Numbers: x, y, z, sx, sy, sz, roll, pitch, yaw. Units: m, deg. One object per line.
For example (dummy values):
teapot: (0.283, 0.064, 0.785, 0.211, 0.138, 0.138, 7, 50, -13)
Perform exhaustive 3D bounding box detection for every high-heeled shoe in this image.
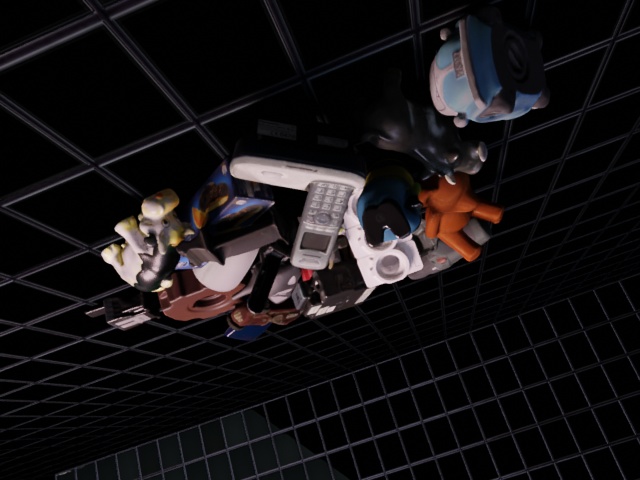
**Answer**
high-heeled shoe: (-0.055, 0.053, 0.936, 0.145, 0.086, 0.248, -30, 176, 23)

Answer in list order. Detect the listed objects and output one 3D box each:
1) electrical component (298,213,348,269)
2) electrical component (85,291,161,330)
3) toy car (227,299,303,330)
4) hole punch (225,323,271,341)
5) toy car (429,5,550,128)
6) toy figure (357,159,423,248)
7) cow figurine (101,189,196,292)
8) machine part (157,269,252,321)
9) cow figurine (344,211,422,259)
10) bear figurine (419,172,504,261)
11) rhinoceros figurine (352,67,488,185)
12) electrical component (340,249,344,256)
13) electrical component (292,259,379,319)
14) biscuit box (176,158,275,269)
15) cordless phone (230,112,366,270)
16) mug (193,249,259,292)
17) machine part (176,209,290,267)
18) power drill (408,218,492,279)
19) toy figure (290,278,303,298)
electrical component: (-0.003, -0.003, 0.806, 0.102, 0.078, 0.045, 13, -140, 44)
electrical component: (-0.355, 0.129, 0.959, 0.119, 0.048, 0.074, -18, 158, -5)
toy car: (-0.090, 0.141, 1.047, 0.089, 0.053, 0.202, -38, 155, 27)
hole punch: (-0.144, 0.150, 1.126, 0.116, 0.092, 0.142, -29, 153, 17)
toy car: (0.173, -0.178, 0.580, 0.161, 0.109, 0.103, -13, -176, -44)
toy figure: (0.088, -0.050, 0.672, 0.082, 0.089, 0.180, 6, -164, 11)
cow figurine: (-0.212, 0.008, 0.692, 0.068, 0.098, 0.167, -37, 178, -44)
machine part: (-0.205, 0.095, 0.983, 0.179, 0.056, 0.179, -15, 158, -6)
cow figurine: (0.105, -0.007, 0.949, 0.127, 0.085, 0.195, 0, 148, -36)
bear figurine: (0.227, -0.058, 0.867, 0.120, 0.132, 0.195, -56, 164, -8)
rhinoceros figurine: (0.125, -0.126, 0.634, 0.190, 0.112, 0.073, 12, 141, -39)
electrical component: (0.078, 0.015, 1.058, 0.063, 0.021, 0.094, -28, 155, 24)
electrical component: (0.023, 0.082, 0.905, 0.134, 0.058, 0.115, -12, 156, -23)
biscuit box: (-0.145, -0.028, 0.723, 0.059, 0.063, 0.202, 3, 150, -42)
cordless phone: (-0.035, -0.043, 0.622, 0.147, 0.089, 0.184, 8, 130, -10)
mug: (-0.128, 0.014, 0.825, 0.109, 0.081, 0.107, -30, 166, -51)
machine part: (-0.107, 0.001, 0.682, 0.139, 0.039, 0.084, -17, 156, -5)
power drill: (0.232, 0.024, 1.126, 0.232, 0.086, 0.207, -35, 149, 33)
toy figure: (0.001, 0.092, 1.138, 0.154, 0.058, 0.064, -27, 163, 11)
